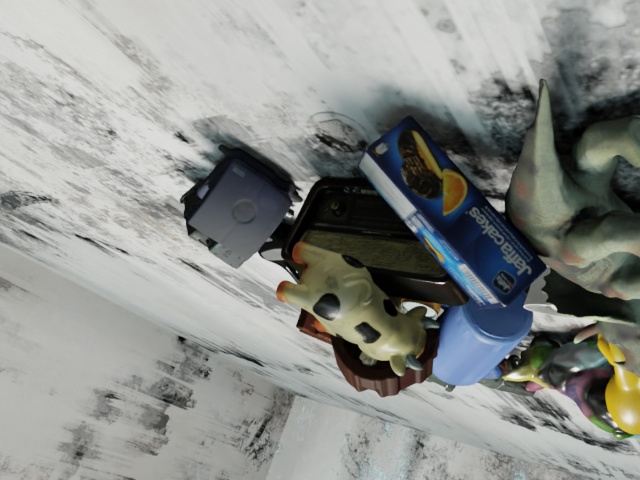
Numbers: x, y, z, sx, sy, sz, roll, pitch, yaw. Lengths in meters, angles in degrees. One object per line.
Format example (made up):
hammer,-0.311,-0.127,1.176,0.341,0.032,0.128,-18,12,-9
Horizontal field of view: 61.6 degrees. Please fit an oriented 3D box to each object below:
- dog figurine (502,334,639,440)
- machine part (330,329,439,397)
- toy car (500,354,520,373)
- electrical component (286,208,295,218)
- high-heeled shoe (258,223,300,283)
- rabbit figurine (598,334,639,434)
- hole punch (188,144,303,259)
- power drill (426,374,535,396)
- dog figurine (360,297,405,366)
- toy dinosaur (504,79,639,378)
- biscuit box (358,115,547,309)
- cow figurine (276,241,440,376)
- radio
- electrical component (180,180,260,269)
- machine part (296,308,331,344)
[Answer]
dog figurine,0.414,0.236,0.880,0.108,0.191,0.219,25,144,-27
machine part,0.106,0.177,0.892,0.180,0.179,0.055,11,131,25
toy car,0.319,0.219,1.080,0.202,0.053,0.089,32,146,-16
electrical component,-0.100,-0.052,0.831,0.102,0.045,0.078,35,156,-31
high-heeled shoe,-0.002,-0.003,0.866,0.249,0.086,0.145,-21,106,37
rabbit figurine,0.417,0.158,0.684,0.122,0.173,0.162,14,162,28
hole punch,-0.109,-0.049,0.746,0.142,0.092,0.116,35,124,-22
power drill,0.343,0.307,1.234,0.232,0.086,0.207,27,162,-11
dog figurine,0.088,0.085,0.777,0.121,0.172,0.190,33,160,16
toy dinosaur,0.258,-0.007,0.527,0.404,0.131,0.192,39,153,-24
biscuit box,0.127,-0.025,0.535,0.202,0.063,0.059,49,170,5
cow figurine,0.052,0.082,0.605,0.127,0.085,0.194,13,157,36
radio,0.078,-0.004,0.662,0.230,0.131,0.073,7,154,32
electrical component,-0.158,-0.019,0.856,0.114,0.058,0.134,39,-166,-40
machine part,0.053,0.197,1.184,0.201,0.087,0.201,22,169,-5
